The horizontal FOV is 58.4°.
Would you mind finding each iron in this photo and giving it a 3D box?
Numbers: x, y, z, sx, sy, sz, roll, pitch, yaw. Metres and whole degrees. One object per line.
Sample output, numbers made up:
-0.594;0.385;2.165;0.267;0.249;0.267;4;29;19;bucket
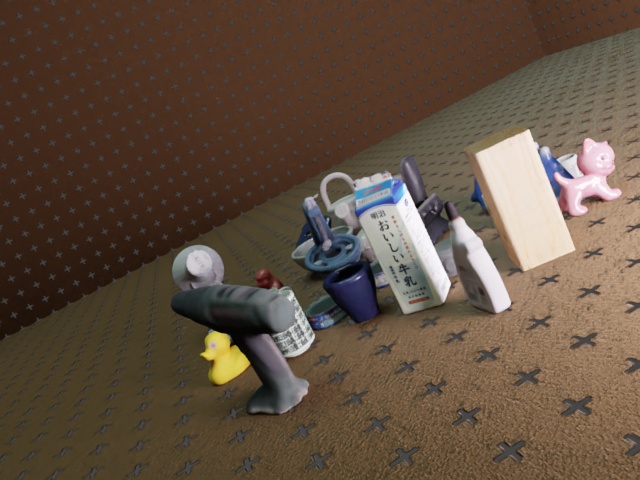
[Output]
0.412;-0.141;1.167;0.119;0.141;0.257;-32;14;-24;iron

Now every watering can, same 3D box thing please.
0.071;-0.084;1.493;0.101;0.194;0.172;-29;13;-9;watering can

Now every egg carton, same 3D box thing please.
0.146;-0.010;1.335;0.107;0.069;0.150;-20;14;27;egg carton

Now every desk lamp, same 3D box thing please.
-0.242;0.113;1.284;0.118;0.214;0.202;-30;13;-16;desk lamp

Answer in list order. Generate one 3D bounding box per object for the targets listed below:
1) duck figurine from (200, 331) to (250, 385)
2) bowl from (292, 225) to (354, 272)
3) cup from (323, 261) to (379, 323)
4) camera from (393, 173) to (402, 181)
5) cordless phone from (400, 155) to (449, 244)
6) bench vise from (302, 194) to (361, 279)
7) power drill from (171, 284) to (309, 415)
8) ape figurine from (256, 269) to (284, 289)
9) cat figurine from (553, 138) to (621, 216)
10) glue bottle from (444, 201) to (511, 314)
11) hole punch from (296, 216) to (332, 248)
-0.178;0.207;1.072;0.105;0.086;0.077;-36;16;-37;duck figurine
0.019;0.033;1.402;0.167;0.075;0.167;-25;13;6;bowl
0.065;0.094;1.026;0.091;0.095;0.118;-23;13;13;cup
0.205;-0.127;1.611;0.136;0.101;0.143;-24;13;10;camera
0.200;-0.082;1.252;0.094;0.185;0.148;-17;16;36;cordless phone
0.002;0.010;1.198;0.122;0.220;0.206;-32;14;-23;bench vise
-0.113;0.157;0.865;0.228;0.208;0.076;-15;17;40;power drill
-0.119;0.110;1.326;0.076;0.092;0.077;-35;16;-34;ape figurine
0.476;-0.122;1.022;0.128;0.118;0.067;-27;13;-1;cat figurine
0.218;0.022;0.833;0.037;0.173;0.078;-29;13;-12;glue bottle
-0.009;-0.005;1.571;0.108;0.091;0.101;-16;17;39;hole punch
